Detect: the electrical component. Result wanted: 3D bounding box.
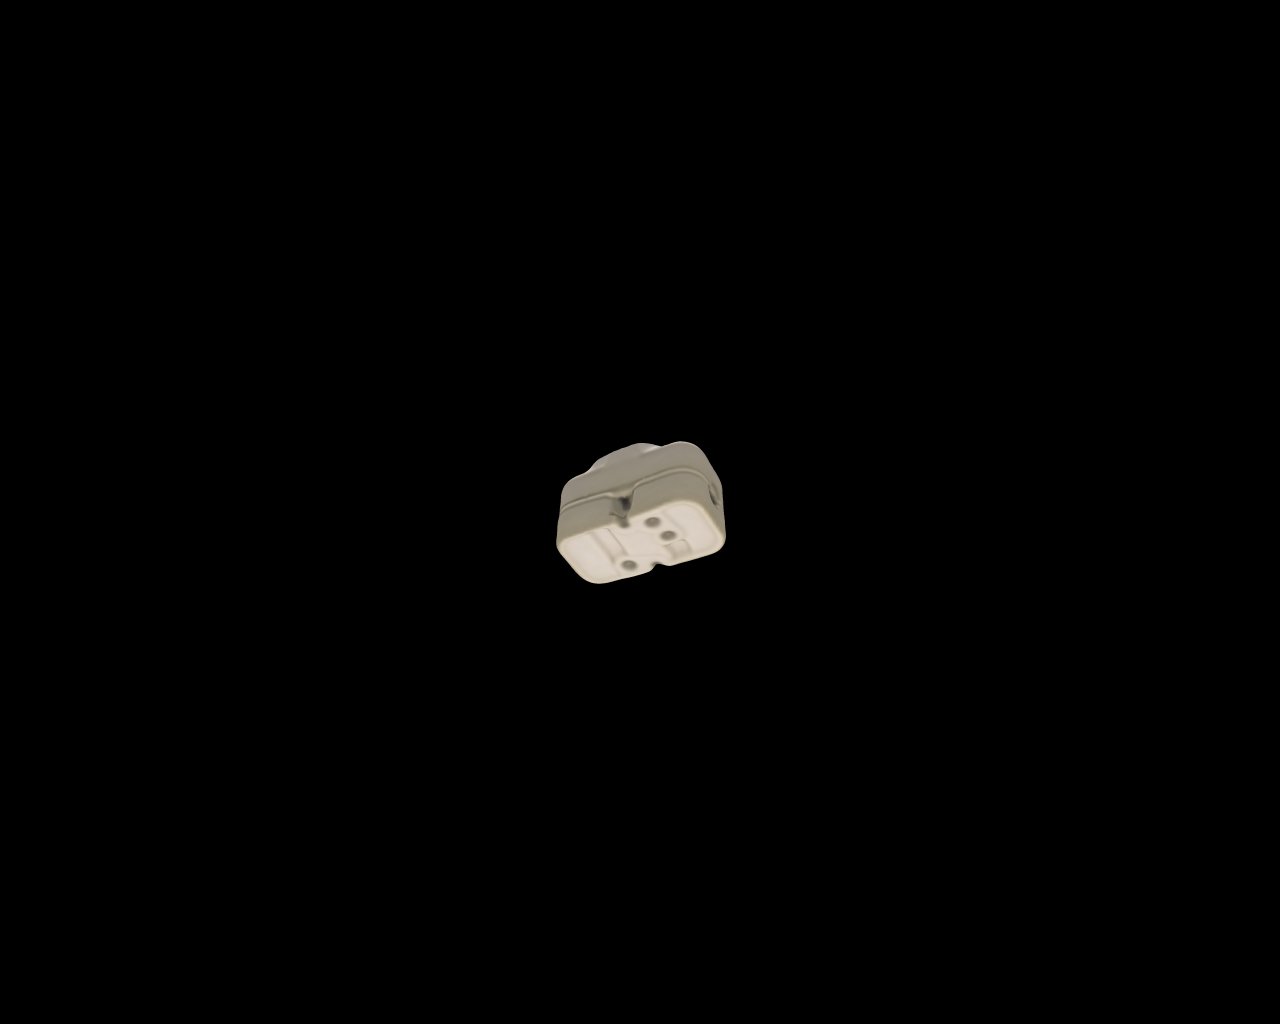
[{"bbox_3d":[0.001,-0.003,0.650,0.095,0.059,0.053,-18,-44,19],"label":"electrical component"}]
